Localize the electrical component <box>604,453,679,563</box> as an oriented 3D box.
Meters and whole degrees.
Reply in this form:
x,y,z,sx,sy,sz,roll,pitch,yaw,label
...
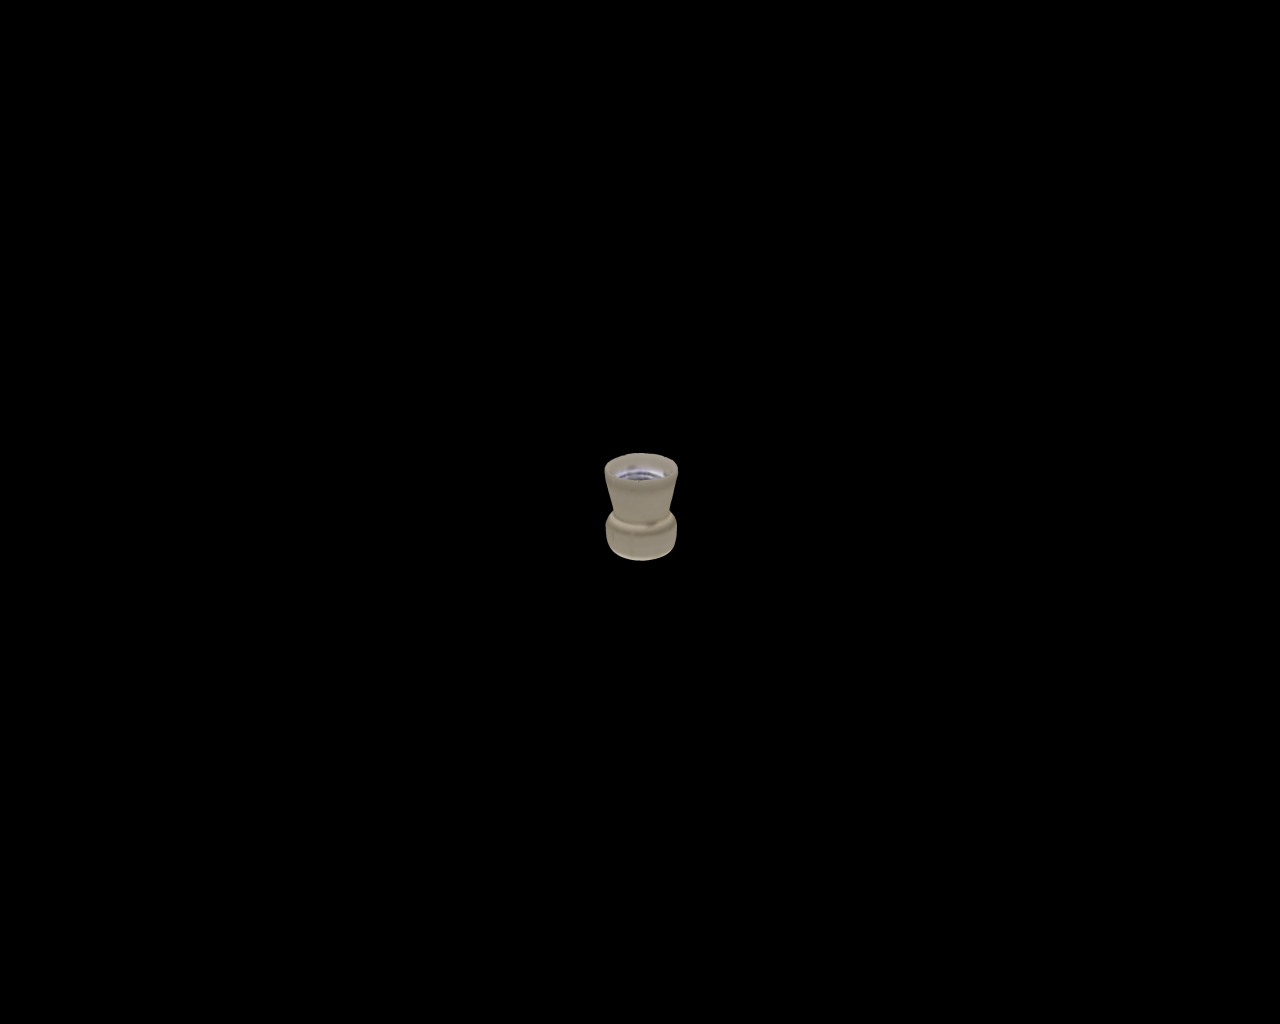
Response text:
x,y,z,sx,sy,sz,roll,pitch,yaw,label
0.001,-0.003,0.650,0.045,0.055,0.045,0,25,0,electrical component
